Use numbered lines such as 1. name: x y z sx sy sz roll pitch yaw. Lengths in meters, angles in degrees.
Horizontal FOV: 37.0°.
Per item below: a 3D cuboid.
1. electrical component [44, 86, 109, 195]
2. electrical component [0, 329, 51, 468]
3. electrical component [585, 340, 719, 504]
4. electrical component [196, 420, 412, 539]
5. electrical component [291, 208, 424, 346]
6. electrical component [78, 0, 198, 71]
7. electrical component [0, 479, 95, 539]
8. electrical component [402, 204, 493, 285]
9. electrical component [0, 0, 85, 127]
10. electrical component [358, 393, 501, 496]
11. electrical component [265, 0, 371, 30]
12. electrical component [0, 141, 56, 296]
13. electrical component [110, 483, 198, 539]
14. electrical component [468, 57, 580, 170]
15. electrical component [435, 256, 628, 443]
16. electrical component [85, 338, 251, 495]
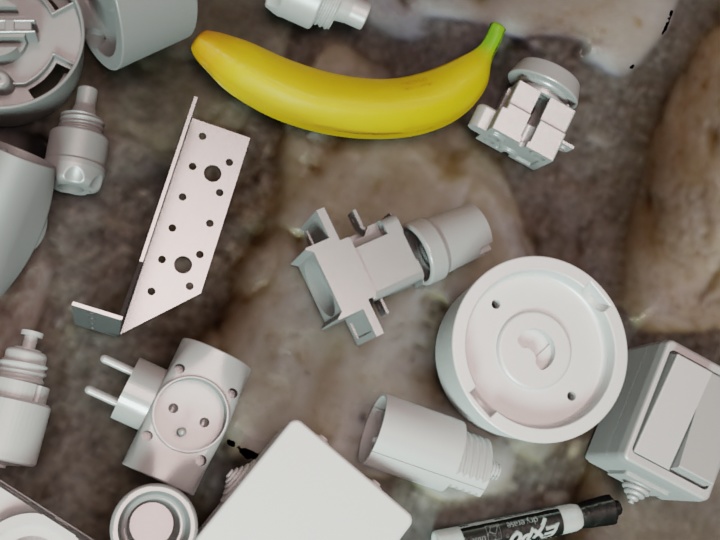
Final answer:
1. electrical component: -0.161 -0.076 0.619 0.035 0.035 0.061 9 76 -12
2. electrical component: -0.188 0.071 0.582 0.040 0.040 0.078 14 77 -11
3. electrical component: 0.187 0.098 0.657 0.062 0.061 0.096 28 75 -7
4. electrical component: -0.035 0.145 0.601 0.100 0.048 0.099 41 73 -4
5. electrical component: 0.000 0.000 0.640 0.064 0.042 0.081 -24 86 -18
6. electrical component: -0.130 -0.174 0.610 0.060 0.108 0.108 -24 86 -23
7. electrical component: -0.146 0.202 0.557 0.186 0.060 0.105 35 74 -5
8. electrical component: 0.052 -0.017 0.658 0.046 0.040 0.040 -23 86 -22
9. electrical component: -0.204 -0.131 0.602 0.099 0.064 0.099 2 79 -9
10. electrical component: 0.044 0.106 0.630 0.081 0.043 0.043 21 76 -9
11. electrical component: -0.024 -0.169 0.665 0.062 0.043 0.043 22 75 -11
12. electrical component: -0.216 -0.036 0.590 0.079 0.044 0.077 26 95 19
13. electrical component: -0.111 0.136 0.575 0.044 0.065 0.044 2 79 -13
14. electrical component: 0.110 -0.101 0.684 0.066 0.048 0.055 28 82 -7
15. electrical component: 0.097 0.050 0.645 0.108 0.060 0.108 2 79 -13
16. electrical component: -0.112 0.074 0.598 0.079 0.044 0.077 26 75 -7
